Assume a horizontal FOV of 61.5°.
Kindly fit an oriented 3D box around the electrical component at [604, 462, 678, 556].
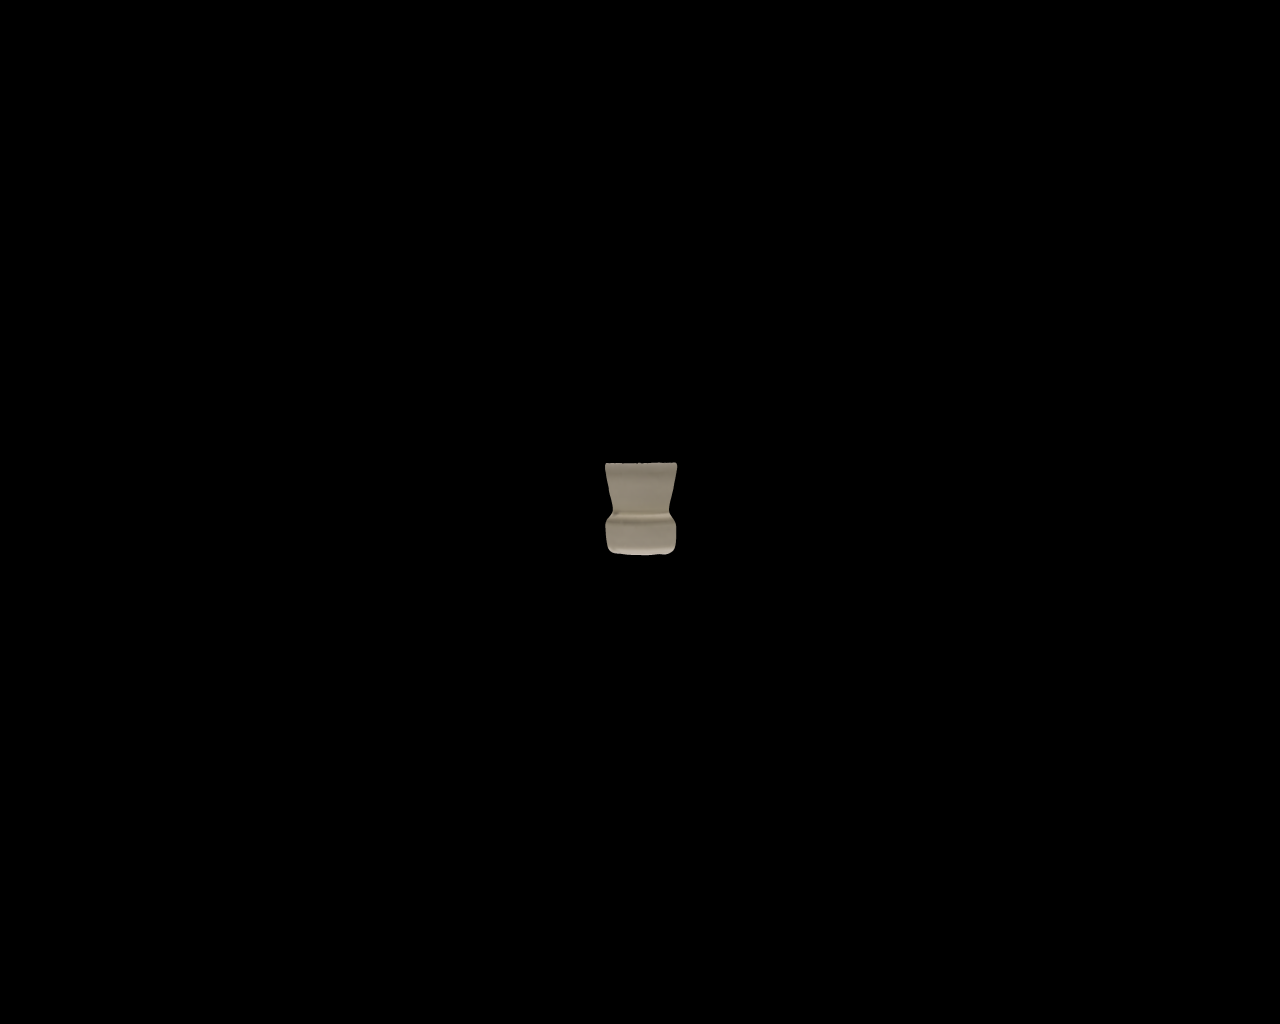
[{"bbox_3d":[0.001,-0.003,0.650,0.045,0.055,0.045,0,2,0],"label":"electrical component"}]
